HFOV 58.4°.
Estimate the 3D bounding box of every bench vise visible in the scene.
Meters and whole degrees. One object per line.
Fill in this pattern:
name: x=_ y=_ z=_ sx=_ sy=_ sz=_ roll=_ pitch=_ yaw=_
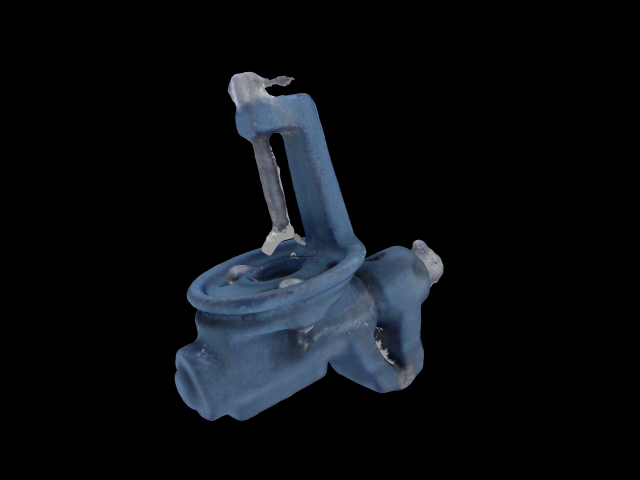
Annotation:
bench vise: x=-0.006 y=0.001 z=0.408 sx=0.121 sy=0.220 sz=0.208 roll=4 pitch=7 yaw=39
